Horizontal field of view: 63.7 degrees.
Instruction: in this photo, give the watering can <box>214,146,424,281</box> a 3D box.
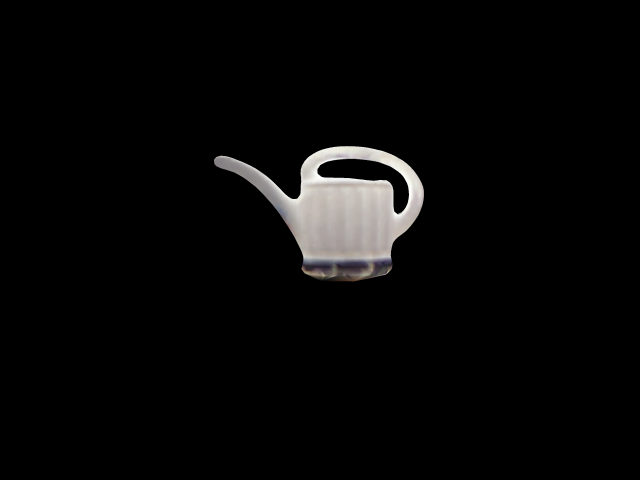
[{"bbox_3d":[0.003,-0.043,0.850,0.348,0.224,0.104,0,1,-7],"label":"watering can"}]
